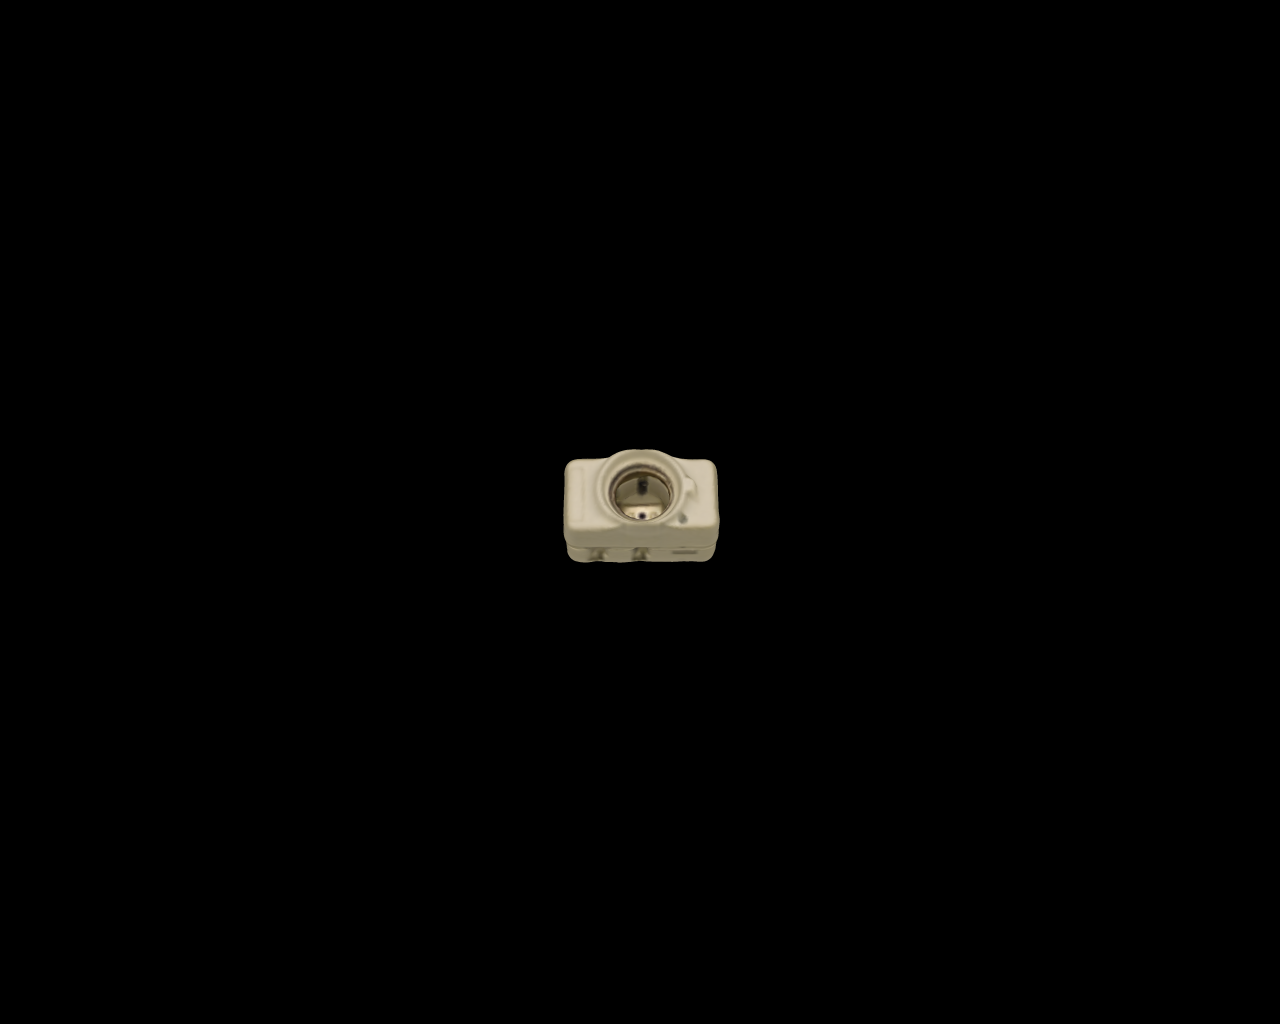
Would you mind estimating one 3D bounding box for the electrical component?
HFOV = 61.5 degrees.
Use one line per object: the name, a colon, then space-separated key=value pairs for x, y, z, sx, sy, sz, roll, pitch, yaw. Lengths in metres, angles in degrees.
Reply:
electrical component: x=0.001 y=-0.003 z=0.650 sx=0.089 sy=0.050 sz=0.055 roll=0 pitch=-28 yaw=0
